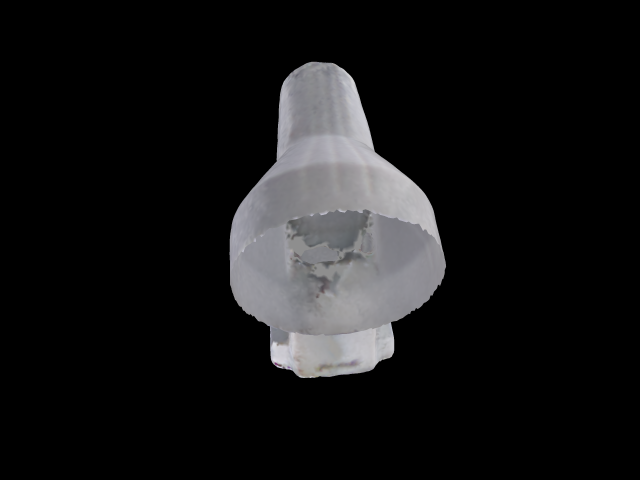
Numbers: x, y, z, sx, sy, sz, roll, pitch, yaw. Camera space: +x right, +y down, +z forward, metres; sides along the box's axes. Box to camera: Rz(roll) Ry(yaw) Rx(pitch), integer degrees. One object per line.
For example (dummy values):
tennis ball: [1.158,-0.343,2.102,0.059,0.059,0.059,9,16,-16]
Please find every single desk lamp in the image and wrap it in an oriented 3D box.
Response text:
desk lamp: [0.004,0.001,0.400,0.118,0.214,0.203,-3,37,-4]
